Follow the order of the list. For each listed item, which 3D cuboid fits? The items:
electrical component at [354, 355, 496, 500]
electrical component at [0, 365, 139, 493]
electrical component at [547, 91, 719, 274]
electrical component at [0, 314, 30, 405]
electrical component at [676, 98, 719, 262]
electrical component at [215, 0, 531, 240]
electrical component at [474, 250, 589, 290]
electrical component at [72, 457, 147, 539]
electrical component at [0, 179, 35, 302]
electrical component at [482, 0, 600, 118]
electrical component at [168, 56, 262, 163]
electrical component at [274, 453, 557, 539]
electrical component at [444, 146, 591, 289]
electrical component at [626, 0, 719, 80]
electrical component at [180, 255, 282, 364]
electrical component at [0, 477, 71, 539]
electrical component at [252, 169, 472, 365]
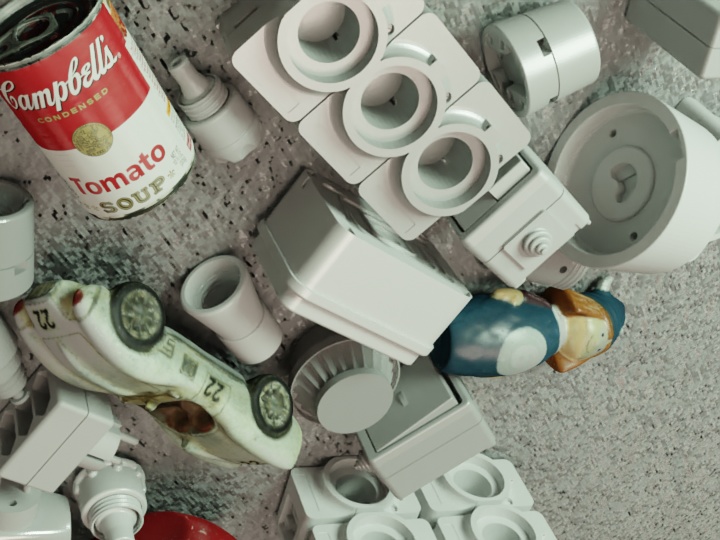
[{"bbox_3d":[0.034,0.107,0.745,0.096,0.061,0.061,-31,131,2],"label":"electrical component"},{"bbox_3d":[-0.173,0.100,0.662,0.077,0.047,0.065,31,110,-37],"label":"electrical component"},{"bbox_3d":[0.172,-0.049,0.656,0.060,0.108,0.108,12,120,-37],"label":"electrical component"},{"bbox_3d":[-0.212,0.048,0.610,0.040,0.040,0.078,-26,131,-3],"label":"electrical component"},{"bbox_3d":[0.217,-0.056,0.700,0.050,0.055,0.089,15,118,-31],"label":"electrical component"},{"bbox_3d":[0.010,-0.097,0.565,0.089,0.061,0.150,-40,124,10],"label":"electrical component"},{"bbox_3d":[0.118,-0.013,0.700,0.081,0.043,0.043,14,119,-31],"label":"electrical component"},{"bbox_3d":[-0.160,0.157,0.701,0.048,0.062,0.048,-12,129,-15],"label":"electrical component"},{"bbox_3d":[-0.196,-0.017,0.558,0.055,0.055,0.047,1,121,-23],"label":"electrical component"},{"bbox_3d":[0.102,-0.120,0.604,0.047,0.055,0.055,-24,131,-9],"label":"electrical component"},{"bbox_3d":[-0.079,-0.086,0.566,0.035,0.035,0.061,-33,129,4],"label":"electrical component"},{"bbox_3d":[0.044,0.193,0.787,0.186,0.105,0.060,2,125,-24],"label":"electrical component"},{"bbox_3d":[0.083,-0.041,0.628,0.062,0.096,0.061,-43,126,12],"label":"electrical component"},{"bbox_3d":[0.196,-0.158,0.594,0.047,0.083,0.075,-5,127,-19],"label":"electrical component"},{"bbox_3d":[-0.075,0.027,0.652,0.044,0.044,0.065,-30,136,1],"label":"electrical component"},{"bbox_3d":[-0.224,0.155,0.685,0.077,0.043,0.079,3,124,-25],"label":"electrical component"},{"bbox_3d":[0.000,0.000,0.637,0.113,0.078,0.057,27,109,-36],"label":"electrical component"}]
